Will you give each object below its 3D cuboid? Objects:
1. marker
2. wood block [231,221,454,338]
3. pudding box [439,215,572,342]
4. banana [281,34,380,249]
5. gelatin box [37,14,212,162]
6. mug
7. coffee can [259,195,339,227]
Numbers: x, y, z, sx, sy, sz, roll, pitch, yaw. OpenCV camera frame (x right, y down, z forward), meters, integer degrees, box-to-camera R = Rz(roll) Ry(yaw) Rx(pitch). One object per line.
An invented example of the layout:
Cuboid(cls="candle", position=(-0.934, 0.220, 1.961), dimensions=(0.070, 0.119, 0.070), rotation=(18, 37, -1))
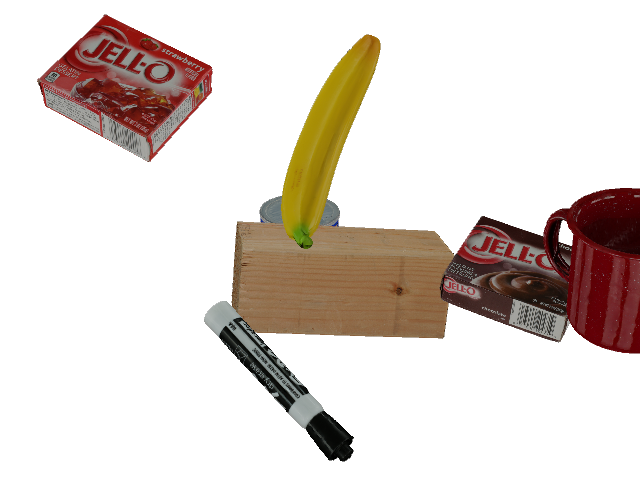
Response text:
Cuboid(cls="marker", position=(-0.024, 0.082, 0.620), dimensions=(0.121, 0.020, 0.020), rotation=(44, 21, 24))
Cuboid(cls="wood block", position=(0.018, 0.039, 1.064), dimensions=(0.206, 0.091, 0.090), rotation=(3, 16, -9))
Cuboid(cls="pudding box", position=(0.173, 0.032, 0.930), dimensions=(0.114, 0.039, 0.089), rotation=(22, 46, 19))
Cuboid(cls="banana", position=(0.006, -0.076, 0.884), dimensions=(0.037, 0.197, 0.070), rotation=(27, -21, -30))
Cuboid(cls="gelatin box", position=(-0.127, -0.102, 0.701), dimensions=(0.089, 0.073, 0.030), rotation=(28, -32, 14))
Cuboid(cls="mug", position=(0.201, 0.018, 0.724), dimensions=(0.117, 0.081, 0.093), rotation=(25, 41, 38))
Cuboid(cls="coffee can", position=(-0.028, 0.024, 1.391), dimensions=(0.103, 0.140, 0.103), rotation=(1, 26, -1))
